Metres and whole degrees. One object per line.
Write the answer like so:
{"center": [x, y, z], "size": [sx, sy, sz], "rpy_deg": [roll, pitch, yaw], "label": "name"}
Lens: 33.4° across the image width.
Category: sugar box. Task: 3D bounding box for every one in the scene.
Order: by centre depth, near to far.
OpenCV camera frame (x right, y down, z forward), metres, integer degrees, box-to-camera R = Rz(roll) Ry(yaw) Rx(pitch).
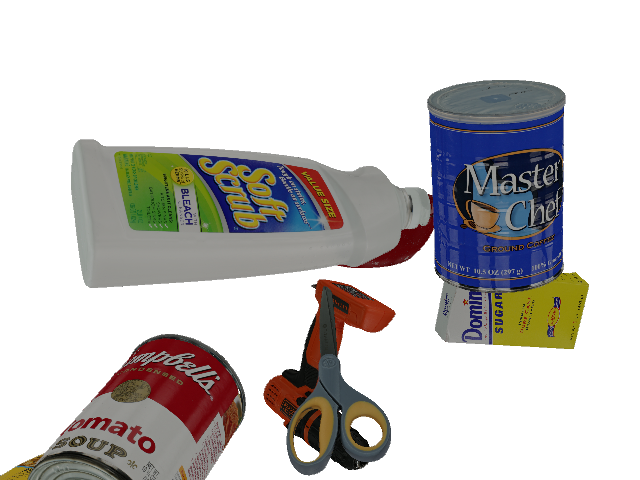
{"center": [0.238, 0.083, 1.328], "size": [0.176, 0.093, 0.048], "rpy_deg": [3, 19, -15], "label": "sugar box"}

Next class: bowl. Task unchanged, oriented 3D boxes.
{"center": [0.048, -0.010, 1.086], "size": [0.162, 0.055, 0.162], "rpy_deg": [-3, 14, 0], "label": "bowl"}

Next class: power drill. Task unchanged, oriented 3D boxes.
{"center": [0.019, 0.153, 1.249], "size": [0.057, 0.188, 0.185], "rpy_deg": [15, 11, -43], "label": "power drill"}

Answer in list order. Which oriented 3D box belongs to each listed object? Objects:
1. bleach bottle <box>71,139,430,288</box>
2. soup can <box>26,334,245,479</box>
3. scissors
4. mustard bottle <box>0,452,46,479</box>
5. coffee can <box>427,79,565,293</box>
{"center": [-0.044, -0.024, 0.757], "size": [0.250, 0.102, 0.068], "rpy_deg": [-4, -31, -18], "label": "bleach bottle"}
{"center": [-0.087, 0.100, 0.515], "size": [0.069, 0.068, 0.102], "rpy_deg": [0, 26, 22], "label": "soup can"}
{"center": [0.025, 0.118, 0.930], "size": [0.096, 0.016, 0.201], "rpy_deg": [6, 46, 14], "label": "scissors"}
{"center": [-0.214, 0.207, 0.853], "size": [0.096, 0.058, 0.191], "rpy_deg": [7, 15, 28], "label": "mustard bottle"}
{"center": [0.137, -0.044, 0.826], "size": [0.103, 0.140, 0.103], "rpy_deg": [-4, 22, 2], "label": "coffee can"}
